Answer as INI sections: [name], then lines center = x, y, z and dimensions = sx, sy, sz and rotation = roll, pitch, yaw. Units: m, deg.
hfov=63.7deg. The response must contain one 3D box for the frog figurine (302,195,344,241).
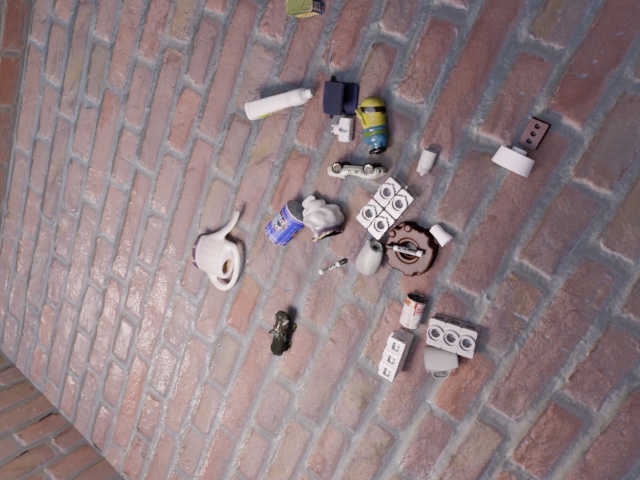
[frog figurine]
center = 0.005, -0.089, 1.772
dimensions = 0.137, 0.121, 0.161
rotation = -21, 79, 0

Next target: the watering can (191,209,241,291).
[watering can]
center = -0.400, 0.026, 2.036
dimensions = 0.225, 0.105, 0.343
rotation = 16, 107, 29
